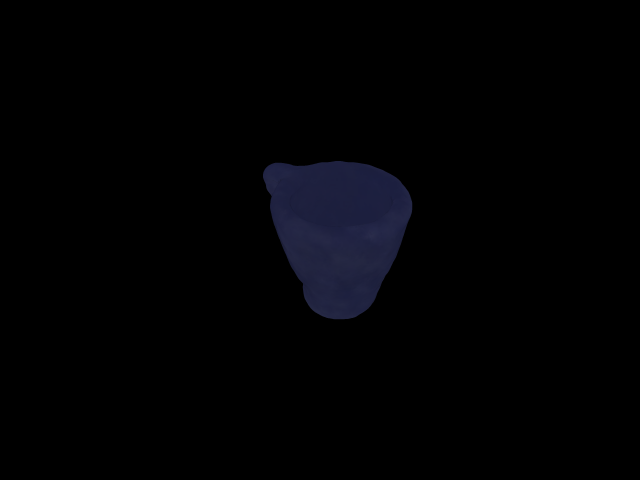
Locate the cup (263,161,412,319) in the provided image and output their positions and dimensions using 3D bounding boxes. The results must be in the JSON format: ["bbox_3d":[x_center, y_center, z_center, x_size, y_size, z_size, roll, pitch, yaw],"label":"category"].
[{"bbox_3d":[0.004,0.001,0.400,0.117,0.095,0.092,29,46,33],"label":"cup"}]
